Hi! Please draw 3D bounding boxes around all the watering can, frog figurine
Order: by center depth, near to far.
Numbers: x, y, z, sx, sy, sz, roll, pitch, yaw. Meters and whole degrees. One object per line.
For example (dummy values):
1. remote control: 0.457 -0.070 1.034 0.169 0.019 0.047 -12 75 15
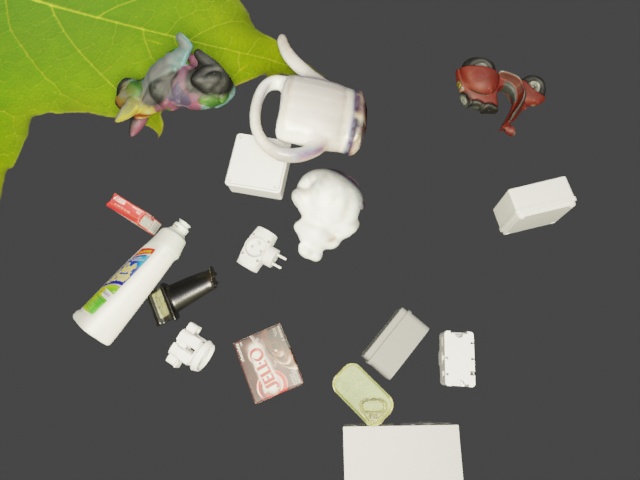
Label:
1. frog figurine: 0.003 -0.047 0.943 0.137 0.121 0.162 38 67 -8
2. watering can: -0.015 -0.280 1.010 0.224 0.101 0.356 11 55 -6
